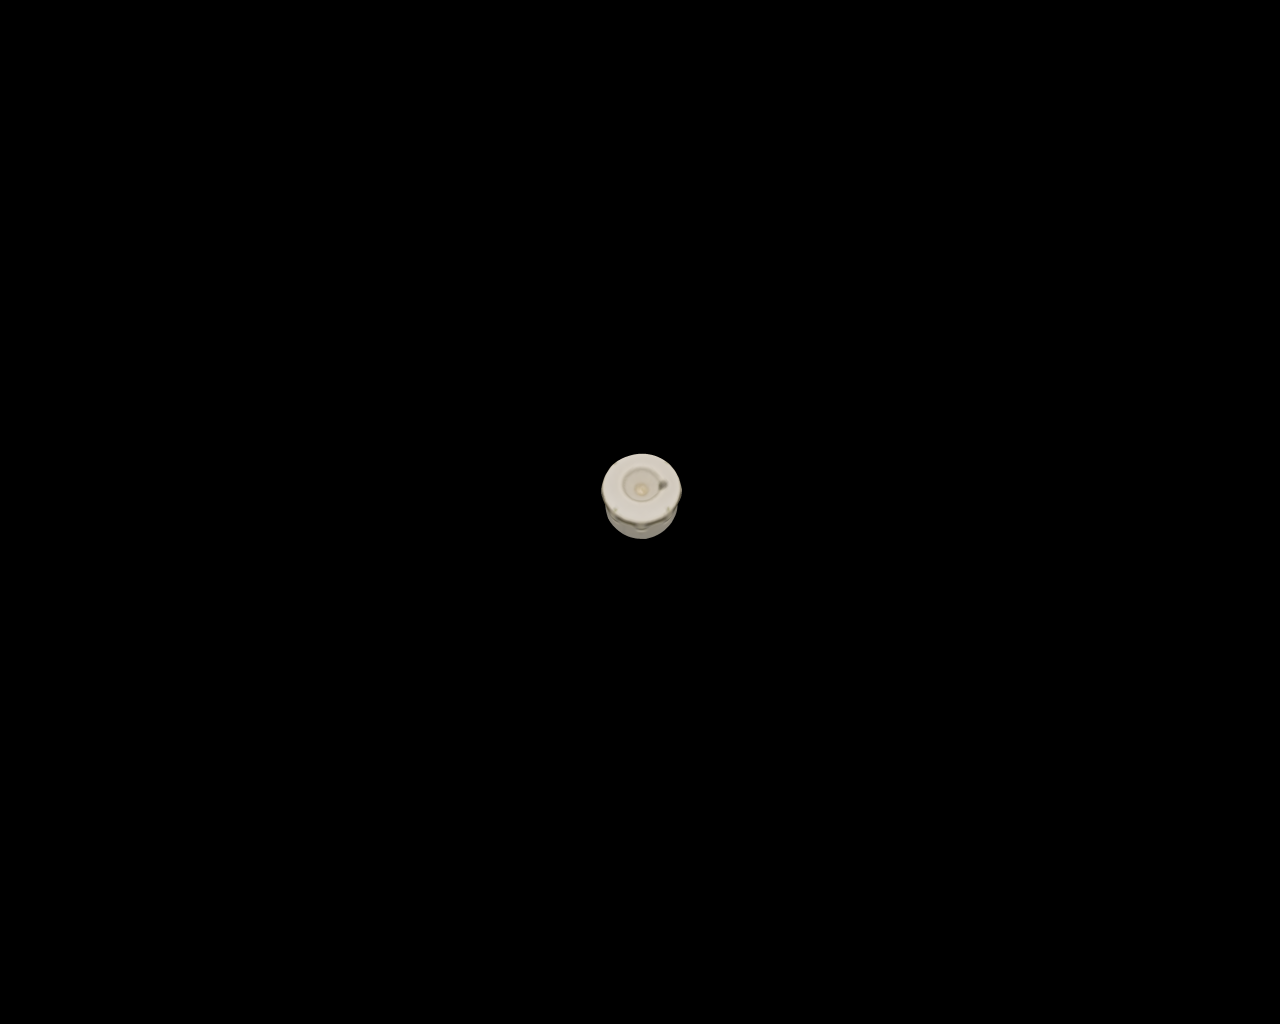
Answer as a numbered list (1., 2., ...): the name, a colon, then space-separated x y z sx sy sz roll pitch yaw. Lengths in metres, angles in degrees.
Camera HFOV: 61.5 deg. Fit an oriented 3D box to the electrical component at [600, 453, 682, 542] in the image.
1. electrical component: 0.001 -0.003 0.650 0.048 0.048 0.062 0 -27 0
